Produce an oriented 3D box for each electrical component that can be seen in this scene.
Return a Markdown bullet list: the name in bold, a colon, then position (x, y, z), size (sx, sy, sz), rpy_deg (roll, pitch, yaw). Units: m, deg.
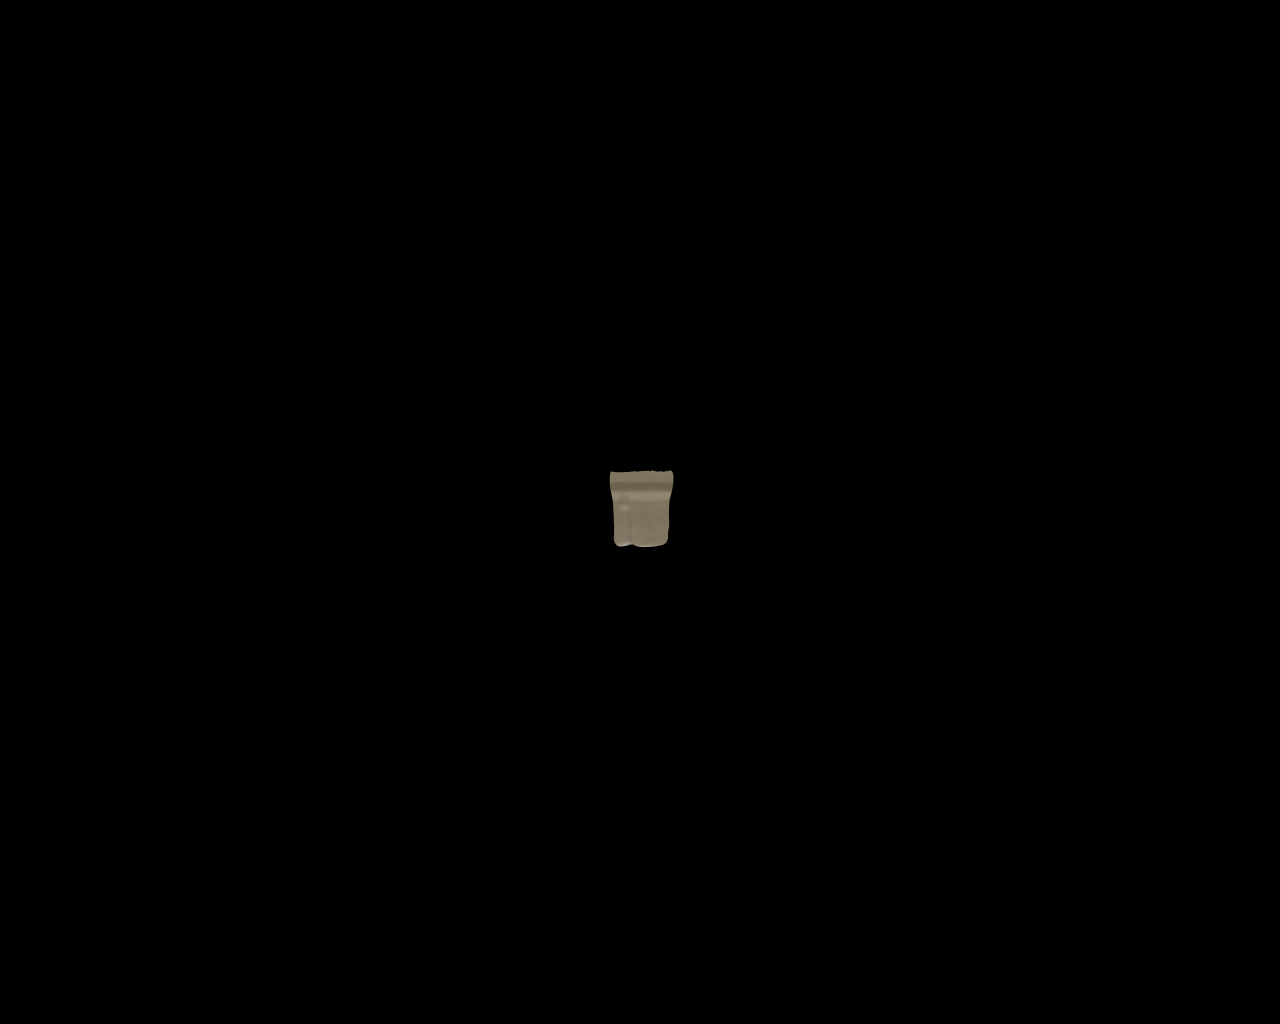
- **electrical component**: position (0.001, -0.003, 0.650), size (0.040, 0.046, 0.040), rpy_deg (0, 0, 0)
